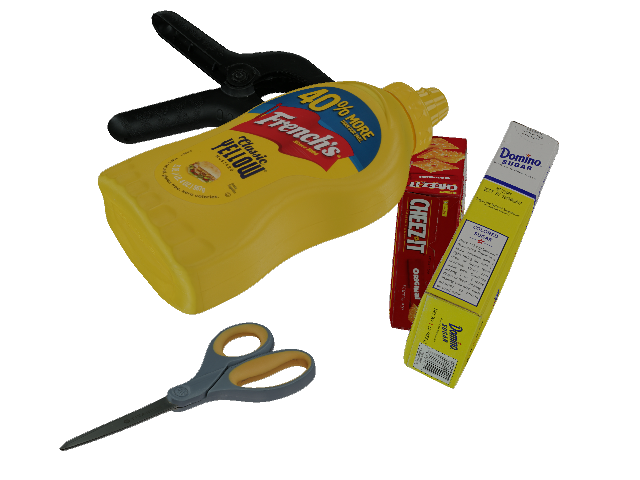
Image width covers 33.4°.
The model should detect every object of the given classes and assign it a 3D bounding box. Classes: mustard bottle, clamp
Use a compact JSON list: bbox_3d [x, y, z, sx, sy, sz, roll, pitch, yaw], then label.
[{"bbox_3d":[-0.012,-0.037,0.561,0.191,0.058,0.096,-27,46,-23],"label":"mustard bottle"},{"bbox_3d":[-0.063,-0.117,0.781,0.171,0.120,0.039,5,-26,0],"label":"clamp"}]

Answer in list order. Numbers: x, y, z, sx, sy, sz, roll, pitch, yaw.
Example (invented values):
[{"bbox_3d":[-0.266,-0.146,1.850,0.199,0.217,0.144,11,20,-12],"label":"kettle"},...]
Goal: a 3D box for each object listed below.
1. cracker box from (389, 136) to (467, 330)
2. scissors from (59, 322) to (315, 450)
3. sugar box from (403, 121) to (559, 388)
[{"bbox_3d":[0.125,-0.013,1.220,0.072,0.164,0.213,6,22,8],"label":"cracker box"},{"bbox_3d":[-0.104,0.106,0.813,0.201,0.016,0.096,-10,34,-17],"label":"scissors"},{"bbox_3d":[0.115,0.008,0.751,0.048,0.176,0.093,26,-36,12],"label":"sugar box"}]
